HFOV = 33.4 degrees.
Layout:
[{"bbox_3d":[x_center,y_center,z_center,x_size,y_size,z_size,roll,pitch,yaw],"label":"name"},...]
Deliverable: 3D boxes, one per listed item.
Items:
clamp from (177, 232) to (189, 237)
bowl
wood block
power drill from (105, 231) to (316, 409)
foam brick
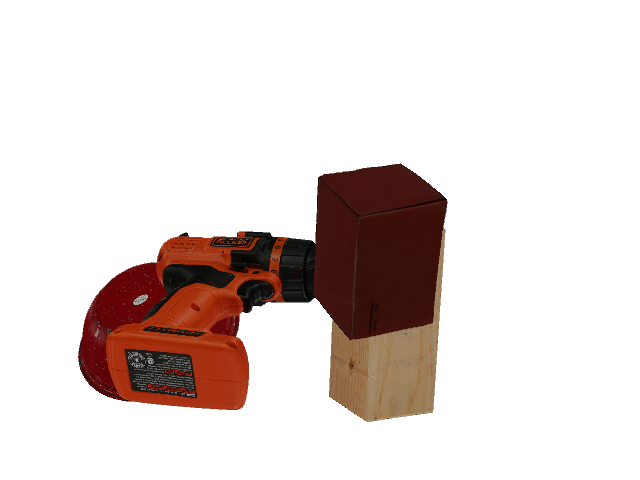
[{"bbox_3d":[-0.146,0.043,1.222,0.120,0.039,0.171,-2,32,26],"label":"clamp"},{"bbox_3d":[-0.161,0.072,1.004,0.162,0.055,0.162,-10,43,9],"label":"bowl"},{"bbox_3d":[0.071,0.082,1.175,0.090,0.206,0.091,-3,13,-28],"label":"wood block"},{"bbox_3d":[-0.060,0.053,0.795,0.185,0.057,0.187,1,24,17],"label":"power drill"},{"bbox_3d":[0.030,0.005,0.571,0.052,0.078,0.051,-9,32,-22],"label":"foam brick"}]
